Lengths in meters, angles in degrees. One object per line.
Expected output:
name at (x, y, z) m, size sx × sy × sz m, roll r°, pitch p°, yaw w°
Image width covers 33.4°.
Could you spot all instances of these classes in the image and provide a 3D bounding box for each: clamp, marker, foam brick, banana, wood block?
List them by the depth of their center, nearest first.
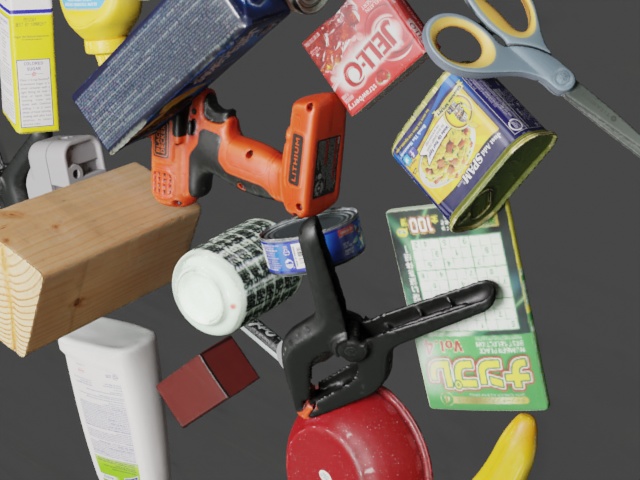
clamp at (0.019, 0.071, 0.872) m, size 0.164 × 0.036 × 0.210 m, roll 27°, pitch 128°, yaw -16°
banana at (0.124, 0.217, 0.914) m, size 0.198 × 0.037 × 0.069 m, roll -39°, pitch 85°, yaw 37°
wood block at (-0.211, 0.011, 0.957) m, size 0.090 × 0.205 × 0.091 m, roll 33°, pitch 122°, yaw 19°
marker at (-0.059, 0.085, 0.999) m, size 0.121 × 0.020 × 0.020 m, roll 38°, pitch 124°, yaw 17°
foam brick at (-0.109, 0.138, 1.032) m, size 0.078 × 0.052 × 0.051 m, roll -37°, pitch 85°, yaw 38°
clamp at (-0.340, -0.073, 1.117) m, size 0.120 × 0.039 × 0.172 m, roll 34°, pitch 123°, yaw 21°

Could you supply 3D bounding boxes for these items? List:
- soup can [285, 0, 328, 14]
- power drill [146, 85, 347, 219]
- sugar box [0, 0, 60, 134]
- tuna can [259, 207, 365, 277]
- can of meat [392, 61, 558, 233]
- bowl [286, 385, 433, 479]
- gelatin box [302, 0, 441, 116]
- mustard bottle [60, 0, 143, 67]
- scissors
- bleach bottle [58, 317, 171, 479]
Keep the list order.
soup can at (-0.046, -0.220, 0.847) m, size 0.102 × 0.068 × 0.068 m, roll 17°, pitch 116°, yaw 27°
power drill at (-0.069, -0.104, 0.913) m, size 0.188 × 0.057 × 0.184 m, roll 16°, pitch 114°, yaw 31°
sugar box at (-0.277, -0.197, 1.003) m, size 0.093 × 0.048 × 0.176 m, roll -139°, pitch 49°, yaw -57°
tuna can at (-0.006, 0.001, 0.891) m, size 0.086 × 0.086 × 0.034 m, roll -6°, pitch 105°, yaw 35°
can of meat at (0.111, -0.070, 0.797) m, size 0.084 × 0.057 × 0.102 m, roll 52°, pitch 126°, yaw 22°
bowl at (0.021, 0.203, 0.946) m, size 0.162 × 0.055 × 0.162 m, roll 10°, pitch 105°, yaw 42°
gelatin box at (0.039, -0.153, 0.838) m, size 0.089 × 0.030 × 0.073 m, roll -38°, pitch 85°, yaw 38°
mustard bottle at (-0.199, -0.243, 0.946) m, size 0.096 × 0.058 × 0.191 m, roll 11°, pitch 113°, yaw 41°
scissors at (0.151, -0.109, 0.757) m, size 0.202 × 0.096 × 0.016 m, roll 55°, pitch 170°, yaw 6°
bleach bottle at (-0.205, 0.211, 1.118) m, size 0.103 × 0.068 × 0.251 m, roll 10°, pitch 114°, yaw 31°
